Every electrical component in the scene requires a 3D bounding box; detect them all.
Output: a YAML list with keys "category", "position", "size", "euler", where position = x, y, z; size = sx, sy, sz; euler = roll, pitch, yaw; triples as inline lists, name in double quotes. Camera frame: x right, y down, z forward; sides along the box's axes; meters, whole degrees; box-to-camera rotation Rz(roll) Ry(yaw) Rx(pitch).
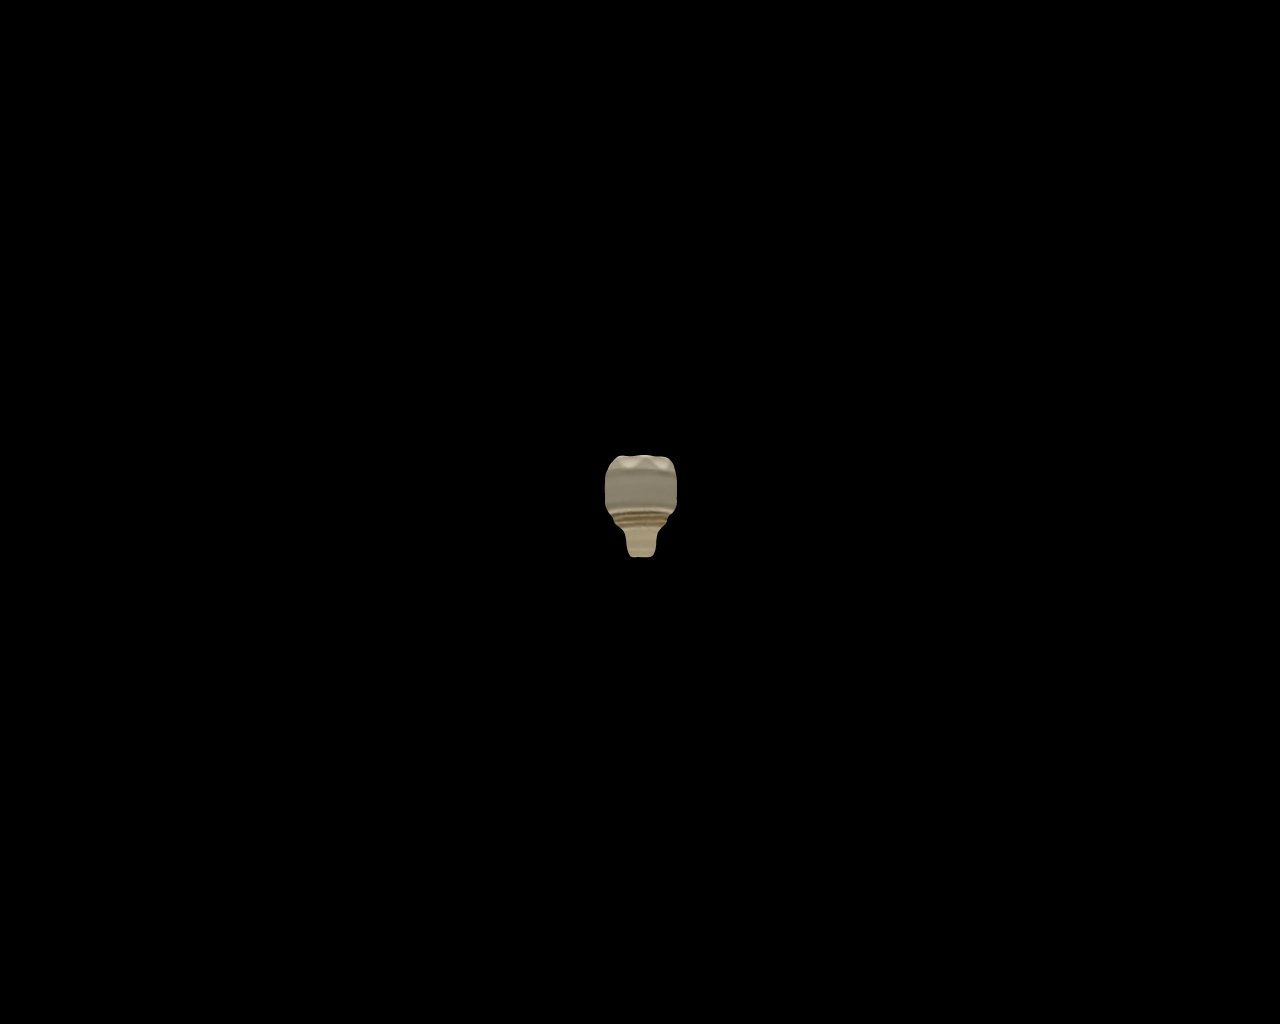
- category: "electrical component"
  position: [0.001, -0.003, 0.650]
  size: [0.043, 0.062, 0.043]
  euler: [0, -5, 0]
